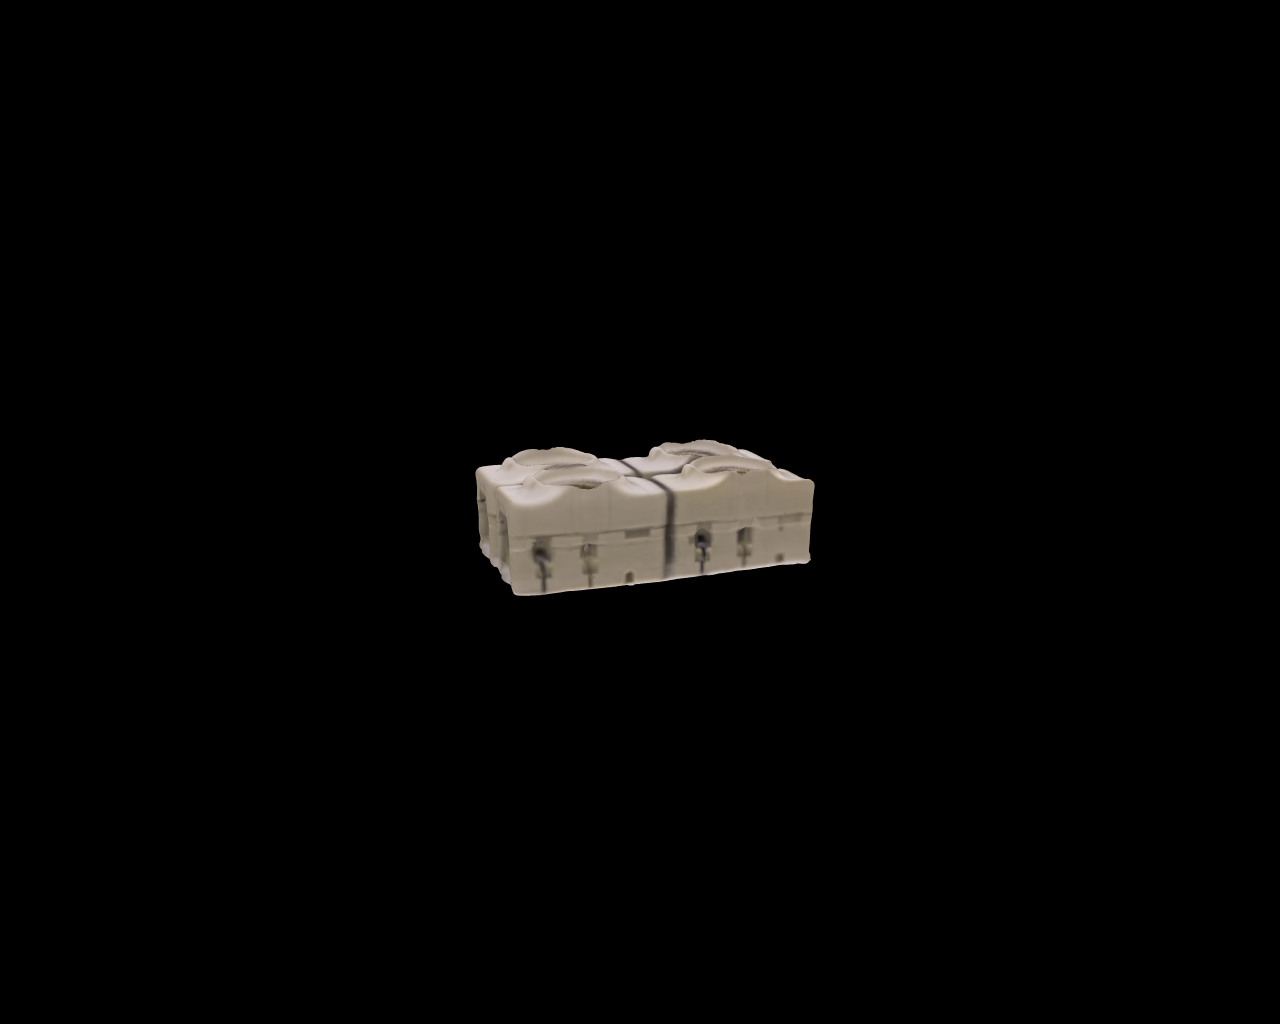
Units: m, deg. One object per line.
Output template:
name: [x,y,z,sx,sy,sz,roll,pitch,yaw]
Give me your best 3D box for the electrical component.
electrical component: [0.001,-0.003,0.650,0.186,0.060,0.105,-5,16,-18]
